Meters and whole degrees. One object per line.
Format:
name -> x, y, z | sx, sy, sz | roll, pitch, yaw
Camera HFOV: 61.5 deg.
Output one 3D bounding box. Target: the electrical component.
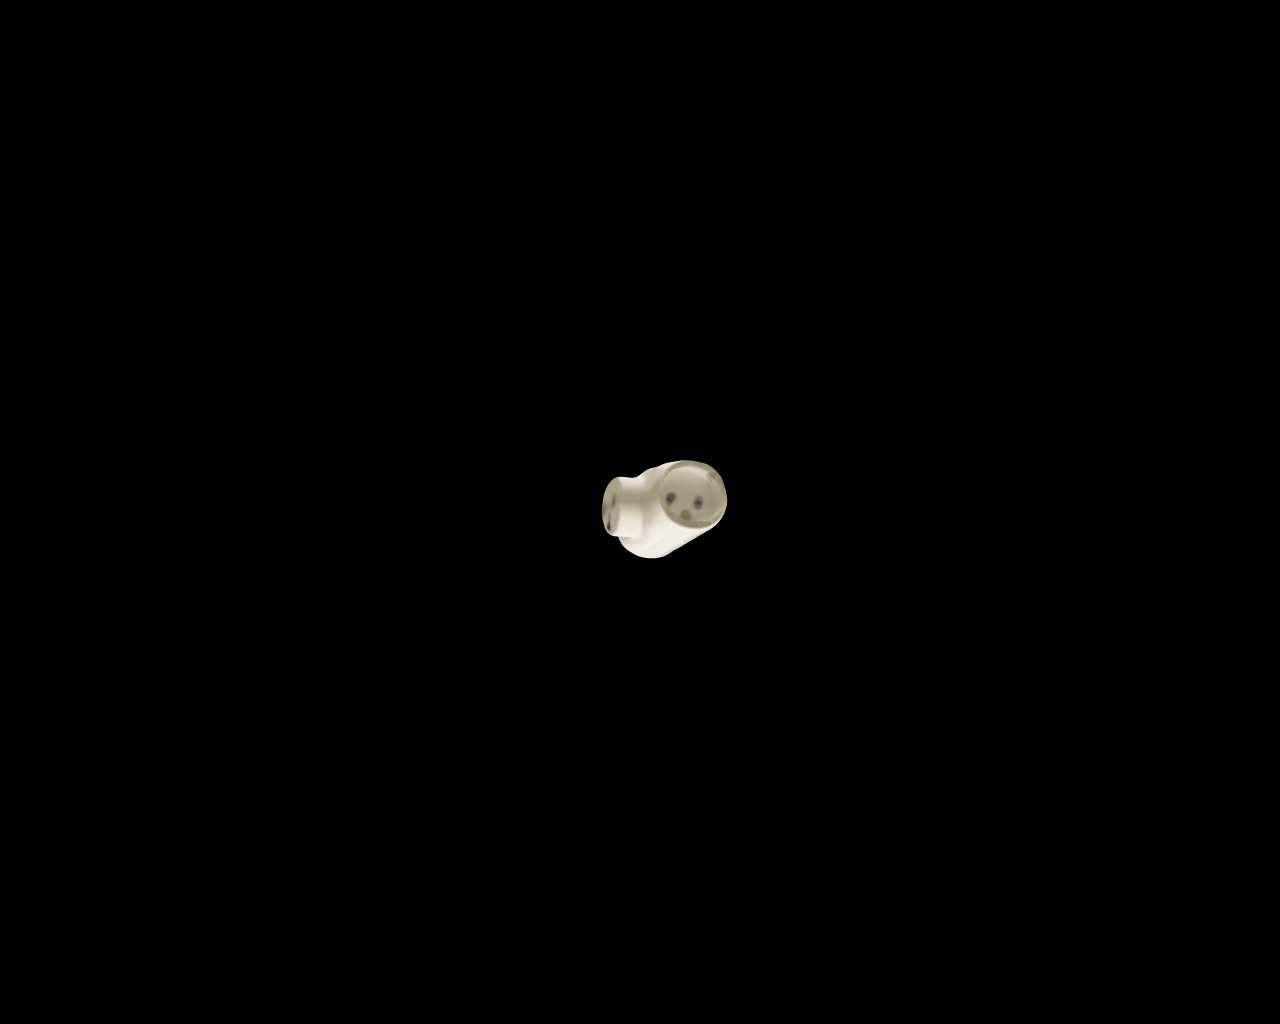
electrical component -> 0.001, -0.003, 0.650 | 0.079, 0.043, 0.077 | 6, -17, -19
